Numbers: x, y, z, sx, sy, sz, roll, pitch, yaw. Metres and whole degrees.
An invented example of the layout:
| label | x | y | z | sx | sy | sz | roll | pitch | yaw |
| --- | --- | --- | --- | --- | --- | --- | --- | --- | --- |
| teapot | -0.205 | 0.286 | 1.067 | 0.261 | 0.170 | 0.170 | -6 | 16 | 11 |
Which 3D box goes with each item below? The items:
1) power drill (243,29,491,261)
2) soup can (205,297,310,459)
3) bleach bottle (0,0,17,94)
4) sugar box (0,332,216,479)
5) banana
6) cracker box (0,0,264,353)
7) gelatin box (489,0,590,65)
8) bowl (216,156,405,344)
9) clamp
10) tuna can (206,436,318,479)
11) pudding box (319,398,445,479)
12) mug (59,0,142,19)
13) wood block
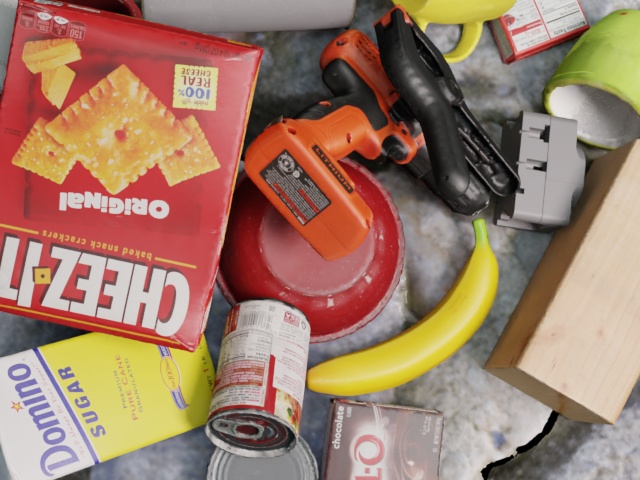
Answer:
| label | x | y | z | sx | sy | sz | roll | pitch | yaw |
| --- | --- | --- | --- | --- | --- | --- | --- | --- | --- |
| power drill | 0.040 | -0.061 | 0.814 | 0.184 | 0.057 | 0.187 | 47 | 40 | -2 |
| soup can | -0.045 | 0.102 | 0.800 | 0.068 | 0.069 | 0.102 | 12 | 51 | -7 |
| bleach bottle | -0.252 | -0.240 | 0.819 | 0.068 | 0.103 | 0.251 | 25 | 75 | -50 |
| sugar box | -0.160 | 0.113 | 0.776 | 0.175 | 0.048 | 0.093 | -15 | 85 | -41 |
| banana | 0.079 | 0.071 | 0.859 | 0.197 | 0.037 | 0.069 | -42 | 84 | -10 |
| cracker box | -0.140 | -0.045 | 0.735 | 0.164 | 0.072 | 0.214 | 13 | 100 | -2 |
| gelatin box | 0.177 | -0.203 | 0.908 | 0.073 | 0.030 | 0.089 | -22 | 87 | -11 |
| bowl | -0.006 | 0.001 | 0.845 | 0.162 | 0.055 | 0.162 | 1 | 84 | -8 |
| clamp | 0.097 | -0.100 | 0.821 | 0.039 | 0.120 | 0.171 | -29 | 69 | 24 |
| tuna can | -0.046 | 0.183 | 0.828 | 0.086 | 0.034 | 0.086 | 1 | 83 | -8 |
| pudding box | 0.045 | 0.185 | 0.838 | 0.090 | 0.039 | 0.113 | 7 | 83 | -7 |
| mug | -0.172 | -0.128 | 0.811 | 0.093 | 0.081 | 0.117 | -30 | 73 | -15 |
| wood block | 0.228 | 0.035 | 0.856 | 0.090 | 0.091 | 0.206 | 30 | 80 | -4 |
